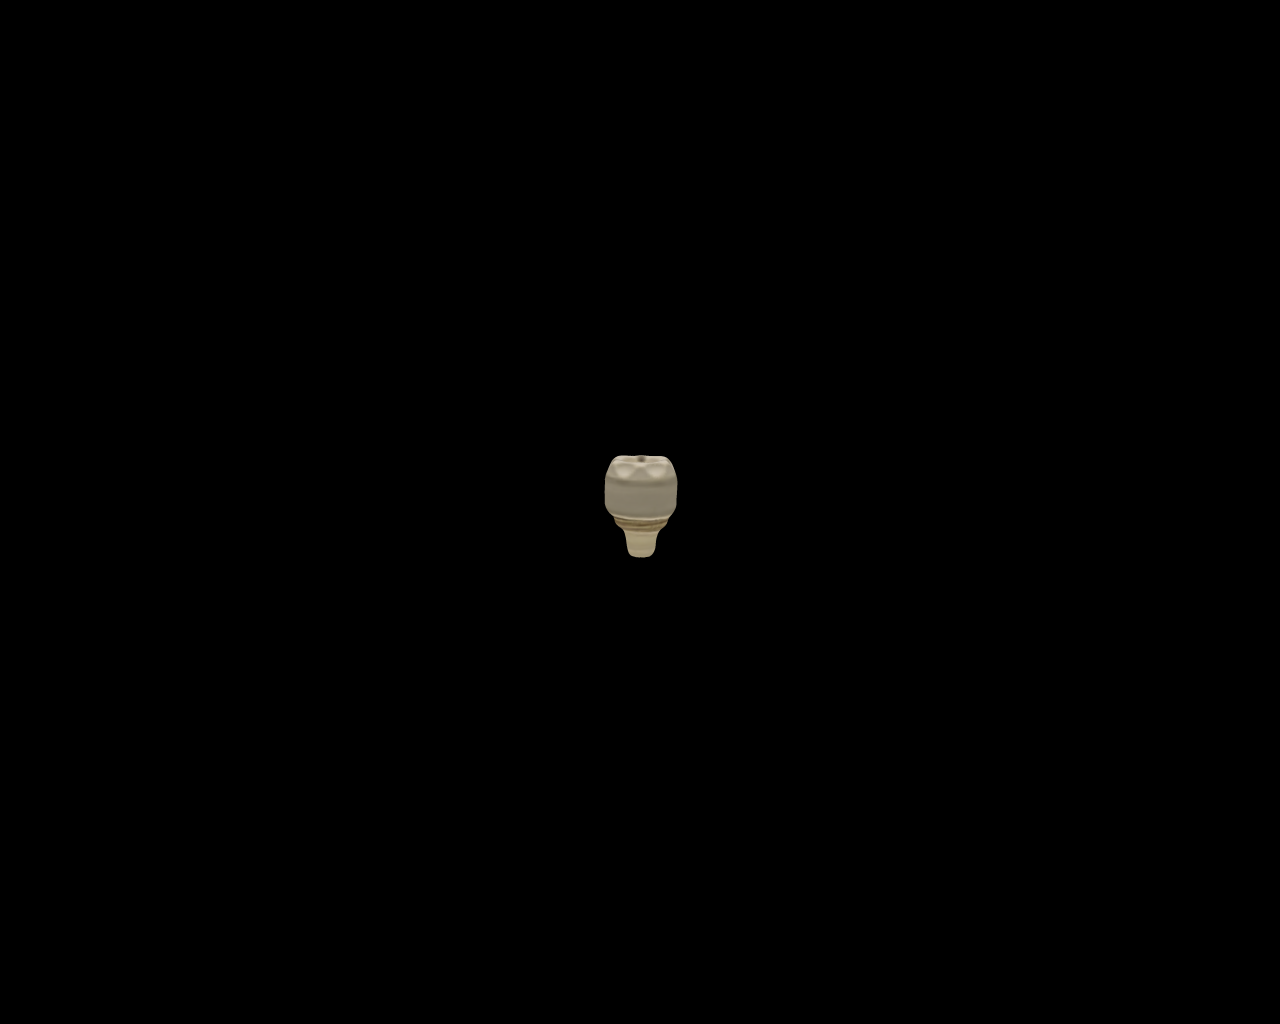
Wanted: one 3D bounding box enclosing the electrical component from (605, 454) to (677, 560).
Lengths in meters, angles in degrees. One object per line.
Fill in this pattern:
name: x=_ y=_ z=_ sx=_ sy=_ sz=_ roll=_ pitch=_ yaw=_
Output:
electrical component: x=0.001 y=-0.003 z=0.650 sx=0.043 sy=0.062 sz=0.043 roll=0 pitch=12 yaw=0
